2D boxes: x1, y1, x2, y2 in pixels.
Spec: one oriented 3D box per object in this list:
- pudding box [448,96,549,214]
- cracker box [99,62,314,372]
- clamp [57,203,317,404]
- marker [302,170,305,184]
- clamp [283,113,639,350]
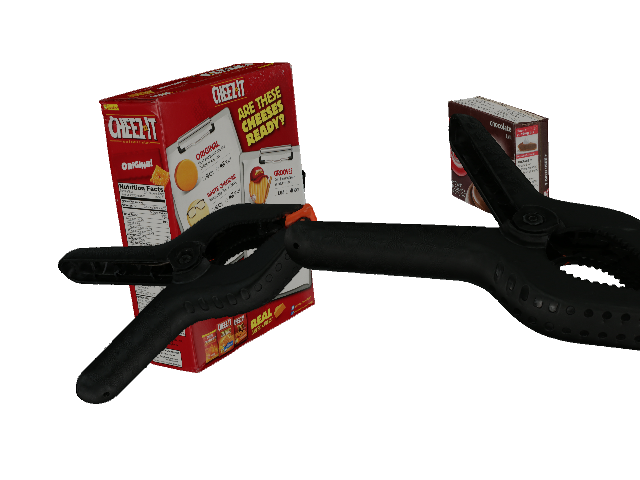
[{"bbox_3d":[0.154,-0.072,0.928,0.039,0.090,0.114,-14,21,-21],"label":"pudding box"},{"bbox_3d":[-0.085,-0.024,0.859,0.072,0.214,0.163,5,20,35],"label":"cracker box"},{"bbox_3d":[-0.079,0.030,0.638,0.171,0.120,0.039,-19,-39,9],"label":"clamp"},{"bbox_3d":[-0.023,-0.021,1.047,0.020,0.121,0.020,-1,38,0],"label":"marker"},{"bbox_3d":[0.097,0.006,0.548,0.164,0.036,0.210,-30,46,-33],"label":"clamp"}]
